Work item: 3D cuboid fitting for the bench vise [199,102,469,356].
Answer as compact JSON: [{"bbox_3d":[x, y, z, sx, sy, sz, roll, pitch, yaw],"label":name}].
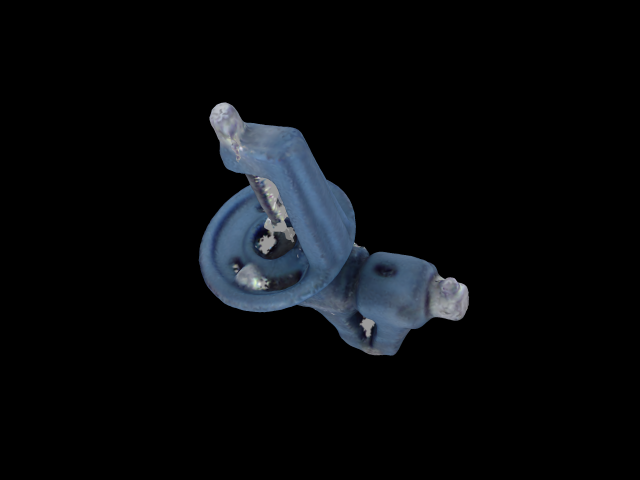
[{"bbox_3d":[0.004,-0.009,0.406,0.207,0.220,0.121,2,60,1],"label":"bench vise"}]
